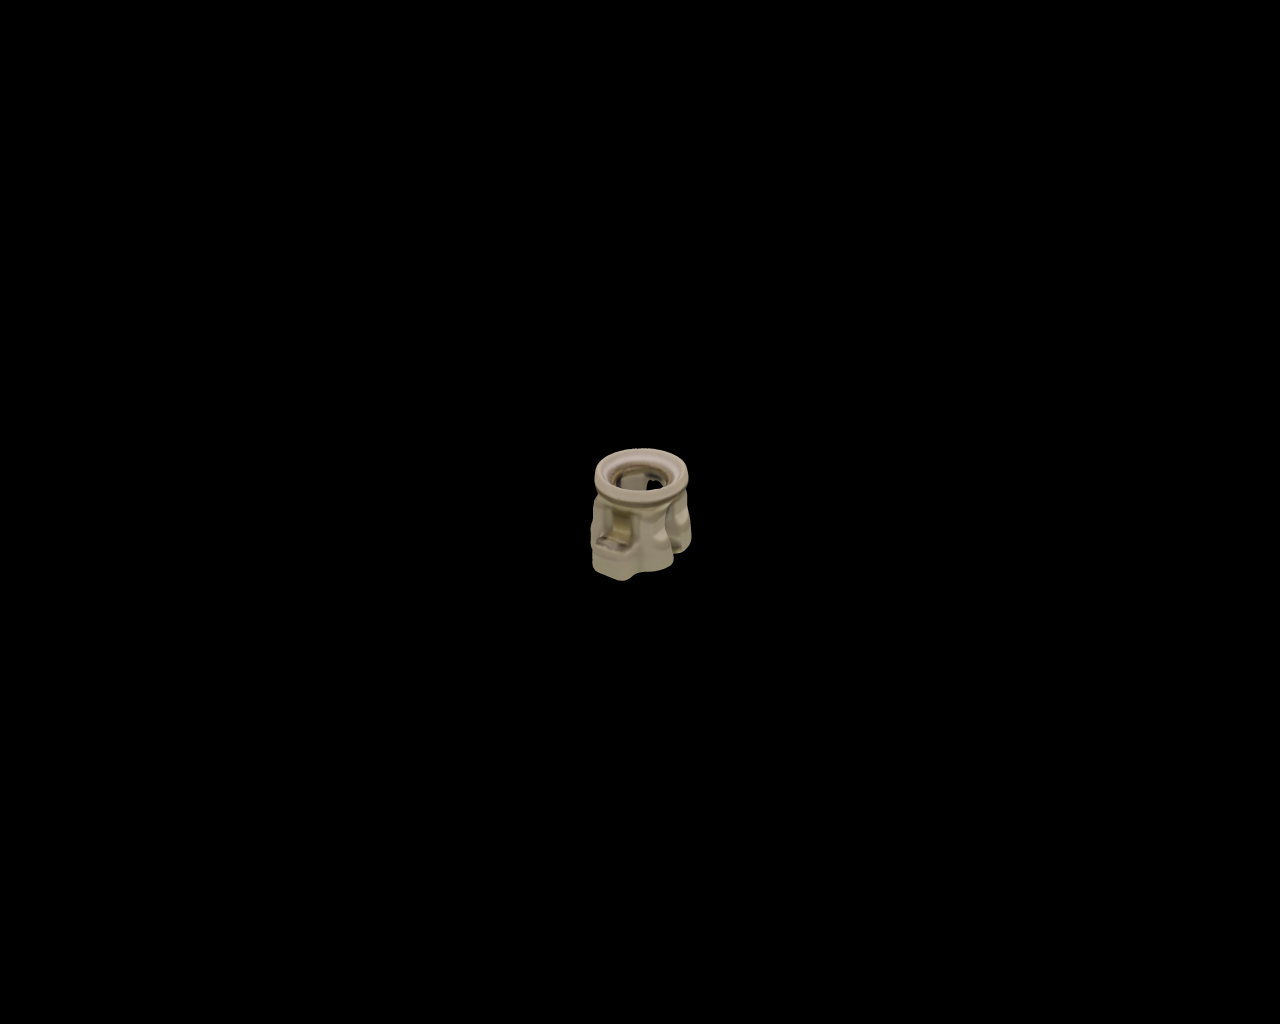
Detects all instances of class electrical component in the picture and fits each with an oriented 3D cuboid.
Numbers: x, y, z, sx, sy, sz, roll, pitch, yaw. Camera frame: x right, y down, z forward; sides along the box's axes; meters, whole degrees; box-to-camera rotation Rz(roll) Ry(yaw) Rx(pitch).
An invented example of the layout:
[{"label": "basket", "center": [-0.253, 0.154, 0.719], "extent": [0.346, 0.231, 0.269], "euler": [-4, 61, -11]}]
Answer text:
[{"label": "electrical component", "center": [0.001, -0.003, 0.650], "extent": [0.058, 0.056, 0.078], "euler": [18, 36, 27]}]
